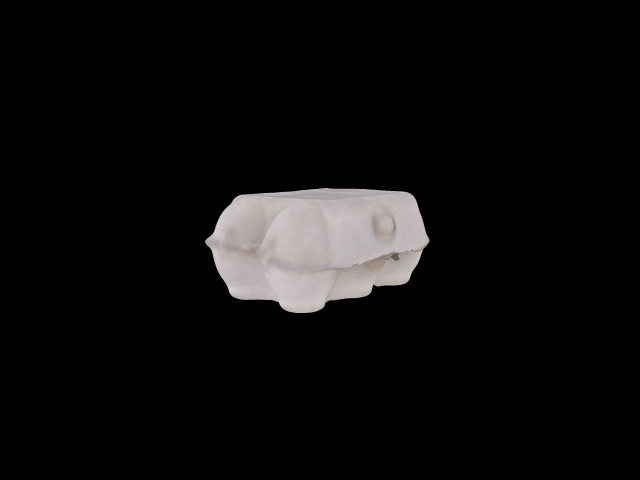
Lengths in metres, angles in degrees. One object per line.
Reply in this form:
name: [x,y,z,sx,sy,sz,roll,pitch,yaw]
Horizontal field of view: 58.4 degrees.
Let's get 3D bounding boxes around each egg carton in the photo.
egg carton: [0.004,0.001,0.400,0.107,0.069,0.151,7,11,39]
